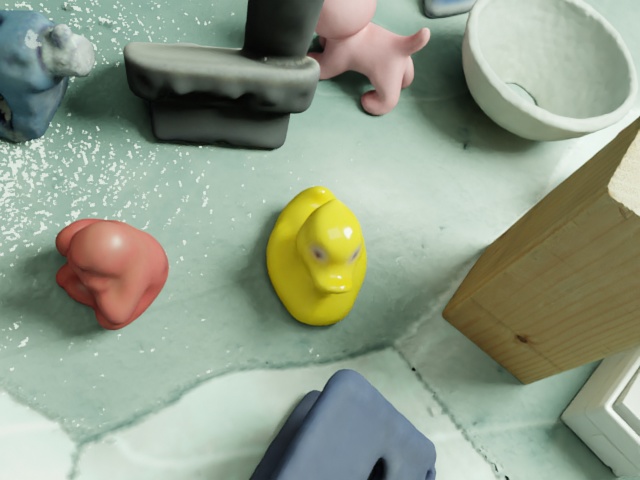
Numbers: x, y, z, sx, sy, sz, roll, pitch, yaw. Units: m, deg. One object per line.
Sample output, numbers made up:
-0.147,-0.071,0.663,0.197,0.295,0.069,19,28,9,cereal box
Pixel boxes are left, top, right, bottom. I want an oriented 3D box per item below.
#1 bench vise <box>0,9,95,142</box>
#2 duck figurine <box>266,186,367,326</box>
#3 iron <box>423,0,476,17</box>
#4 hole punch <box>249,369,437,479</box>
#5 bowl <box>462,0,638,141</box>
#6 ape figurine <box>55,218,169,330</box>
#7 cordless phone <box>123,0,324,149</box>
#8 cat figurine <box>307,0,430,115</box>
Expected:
-0.252,-0.166,0.351,0.208,0.219,0.121,-3,67,-15,bench vise
0.004,0.001,0.412,0.077,0.086,0.104,1,66,-13,duck figurine
0.198,-0.347,0.586,0.118,0.141,0.259,36,63,4,iron
0.018,0.146,0.347,0.101,0.091,0.109,33,63,3,hole punch
0.200,-0.154,0.536,0.167,0.074,0.167,5,65,-11,bowl
-0.136,0.015,0.368,0.076,0.092,0.078,-10,69,-17,ape figurine
-0.066,-0.153,0.409,0.148,0.185,0.094,-3,67,-14,cordless phone
0.032,-0.185,0.486,0.128,0.117,0.067,28,63,0,cat figurine
